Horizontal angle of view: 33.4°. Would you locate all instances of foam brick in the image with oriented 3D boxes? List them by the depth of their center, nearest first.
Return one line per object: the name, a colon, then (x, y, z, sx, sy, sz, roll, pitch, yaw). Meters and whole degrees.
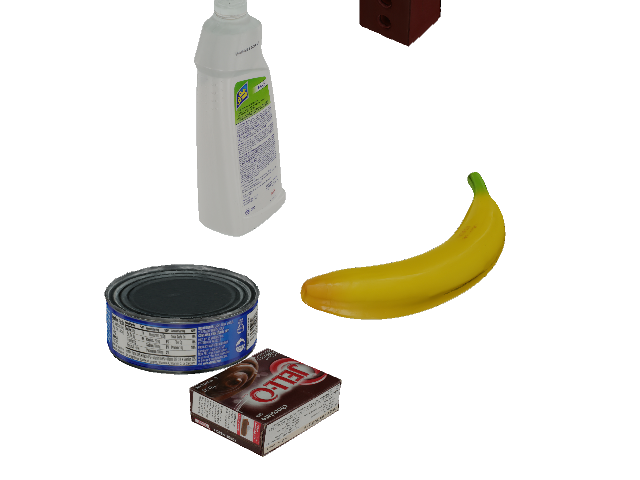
foam brick: (0.067, -0.211, 0.880, 0.053, 0.051, 0.078, 28, -33, 23)

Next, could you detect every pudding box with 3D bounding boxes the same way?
pudding box: (-0.049, 0.144, 0.967, 0.090, 0.039, 0.113, 18, 27, 34)

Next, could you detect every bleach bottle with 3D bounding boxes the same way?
bleach bottle: (-0.082, -0.132, 1.068, 0.068, 0.251, 0.102, 20, 40, 24)

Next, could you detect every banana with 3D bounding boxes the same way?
banana: (0.074, 0.016, 0.750, 0.070, 0.037, 0.197, 37, 47, 26)

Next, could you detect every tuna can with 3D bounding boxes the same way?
tuna can: (-0.077, 0.043, 0.600, 0.086, 0.034, 0.086, 2, 18, -1)
